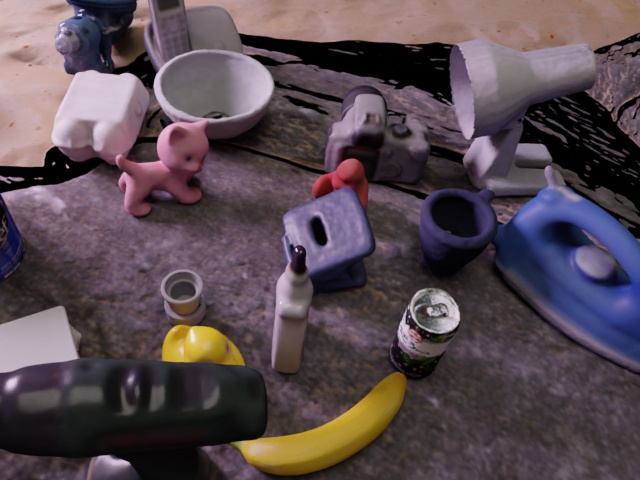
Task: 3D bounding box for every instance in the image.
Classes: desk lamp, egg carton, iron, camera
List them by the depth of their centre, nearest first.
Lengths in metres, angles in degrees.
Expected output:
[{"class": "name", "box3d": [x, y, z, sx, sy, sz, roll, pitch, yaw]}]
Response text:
[{"class": "iron", "box3d": [0.325, 0.032, 0.665, 0.119, 0.141, 0.257, -29, 61, -27]}, {"class": "desk lamp", "box3d": [0.259, -0.167, 0.769, 0.203, 0.213, 0.118, -2, 52, -9]}, {"class": "egg carton", "box3d": [-0.297, -0.171, 0.788, 0.107, 0.069, 0.150, 4, 51, -5]}, {"class": "camera", "box3d": [0.081, -0.163, 0.813, 0.143, 0.101, 0.137, 6, 51, -3]}]

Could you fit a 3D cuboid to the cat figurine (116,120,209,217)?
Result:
[{"class": "cat figurine", "box3d": [-0.191, -0.101, 0.716, 0.128, 0.118, 0.067, -18, 56, -21]}]

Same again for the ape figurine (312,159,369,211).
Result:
[{"class": "ape figurine", "box3d": [0.033, -0.067, 0.736, 0.076, 0.092, 0.077, -27, 59, -26]}]

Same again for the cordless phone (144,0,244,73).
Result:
[{"class": "cordless phone", "box3d": [-0.192, -0.334, 0.858, 0.148, 0.185, 0.094, -29, 60, -27]}]

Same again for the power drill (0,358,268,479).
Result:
[{"class": "power drill", "box3d": [-0.157, 0.159, 0.454, 0.230, 0.208, 0.075, -5, 52, -12]}]

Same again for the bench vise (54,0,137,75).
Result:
[{"class": "bench vise", "box3d": [-0.328, -0.362, 0.839, 0.121, 0.220, 0.207, -5, 52, -12]}]

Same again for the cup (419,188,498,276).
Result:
[{"class": "cup", "box3d": [0.168, -0.008, 0.706, 0.091, 0.095, 0.118, 39, 57, 22]}]

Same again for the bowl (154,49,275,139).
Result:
[{"class": "bowl", "box3d": [-0.150, -0.198, 0.827, 0.167, 0.075, 0.167, 4, 51, -5]}]

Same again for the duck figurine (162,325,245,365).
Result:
[{"class": "duck figurine", "box3d": [-0.116, 0.116, 0.573, 0.104, 0.086, 0.078, 38, 56, 21]}]

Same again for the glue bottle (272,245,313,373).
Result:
[{"class": "glue bottle", "box3d": [-0.026, 0.063, 0.572, 0.037, 0.173, 0.078, 5, 51, -3]}]

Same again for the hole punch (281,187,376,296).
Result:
[{"class": "hole punch", "box3d": [0.006, 0.002, 0.678, 0.101, 0.091, 0.108, -8, 53, -14]}]
